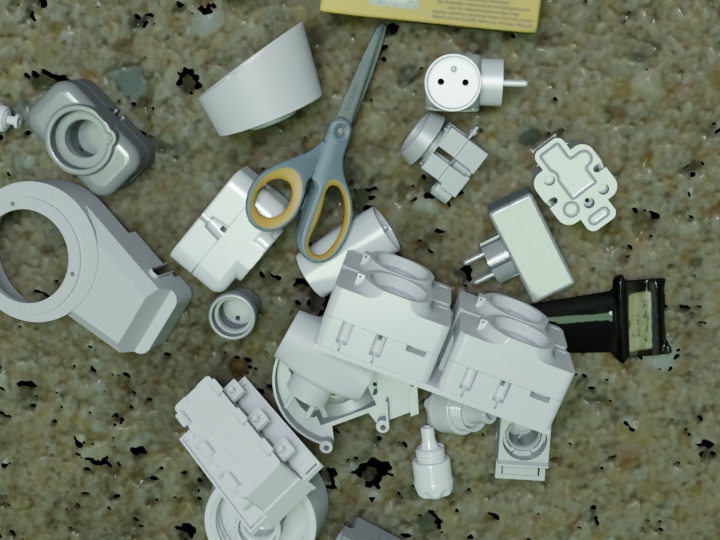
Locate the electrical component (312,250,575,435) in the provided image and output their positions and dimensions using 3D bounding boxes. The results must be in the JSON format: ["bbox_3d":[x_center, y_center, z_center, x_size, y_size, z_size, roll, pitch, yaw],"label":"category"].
[{"bbox_3d":[0.066,0.048,0.832,0.186,0.105,0.060,20,107,-1],"label":"electrical component"}]

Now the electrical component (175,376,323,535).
[{"bbox_3d":[-0.099,0.147,0.896,0.079,0.063,0.121,-44,51,-5],"label":"electrical component"}]

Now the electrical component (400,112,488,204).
[{"bbox_3d":[0.067,-0.096,0.875,0.055,0.048,0.066,35,103,-10],"label":"electrical component"}]

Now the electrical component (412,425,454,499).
[{"bbox_3d":[0.062,0.166,0.937,0.035,0.035,0.061,-6,99,7],"label":"electrical component"}]

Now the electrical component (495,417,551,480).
[{"bbox_3d":[0.137,0.133,0.907,0.042,0.064,0.081,4,102,3],"label":"electrical component"}]

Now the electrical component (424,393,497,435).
[{"bbox_3d":[0.088,0.118,0.908,0.062,0.043,0.043,0,107,51],"label":"electrical component"}]

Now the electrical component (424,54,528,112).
[{"bbox_3d":[0.092,-0.147,0.845,0.079,0.077,0.044,3,102,5],"label":"electrical component"}]

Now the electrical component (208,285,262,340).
[{"bbox_3d":[-0.105,0.035,0.919,0.040,0.046,0.040,1,102,5],"label":"electrical component"}]

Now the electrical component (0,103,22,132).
[{"bbox_3d":[-0.325,-0.132,0.908,0.078,0.040,0.040,11,103,3],"label":"electrical component"}]

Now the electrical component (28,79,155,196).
[{"bbox_3d":[-0.224,-0.110,0.893,0.054,0.059,0.095,-42,95,12],"label":"electrical component"}]

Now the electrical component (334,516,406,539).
[{"bbox_3d":[-0.021,0.304,0.946,0.062,0.089,0.150,28,103,-1],"label":"electrical component"}]

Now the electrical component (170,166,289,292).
[{"bbox_3d":[-0.104,-0.031,0.901,0.059,0.053,0.095,40,103,-4],"label":"electrical component"}]

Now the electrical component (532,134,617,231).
[{"bbox_3d":[0.170,-0.072,0.864,0.058,0.057,0.078,-37,96,12],"label":"electrical component"}]

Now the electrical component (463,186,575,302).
[{"bbox_3d":[0.123,-0.013,0.886,0.076,0.047,0.083,-26,98,10],"label":"electrical component"}]

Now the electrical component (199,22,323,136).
[{"bbox_3d":[-0.079,-0.148,0.852,0.099,0.099,0.064,-19,106,9],"label":"electrical component"}]

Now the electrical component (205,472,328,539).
[{"bbox_3d":[-0.085,0.216,0.948,0.108,0.060,0.108,1,102,5],"label":"electrical component"}]

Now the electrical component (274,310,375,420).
[{"bbox_3d":[-0.034,0.085,0.874,0.077,0.043,0.079,29,104,-1],"label":"electrical component"}]

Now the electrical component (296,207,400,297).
[{"bbox_3d":[0.000,0.000,0.903,0.077,0.043,0.079,-32,98,11],"label":"electrical component"}]
